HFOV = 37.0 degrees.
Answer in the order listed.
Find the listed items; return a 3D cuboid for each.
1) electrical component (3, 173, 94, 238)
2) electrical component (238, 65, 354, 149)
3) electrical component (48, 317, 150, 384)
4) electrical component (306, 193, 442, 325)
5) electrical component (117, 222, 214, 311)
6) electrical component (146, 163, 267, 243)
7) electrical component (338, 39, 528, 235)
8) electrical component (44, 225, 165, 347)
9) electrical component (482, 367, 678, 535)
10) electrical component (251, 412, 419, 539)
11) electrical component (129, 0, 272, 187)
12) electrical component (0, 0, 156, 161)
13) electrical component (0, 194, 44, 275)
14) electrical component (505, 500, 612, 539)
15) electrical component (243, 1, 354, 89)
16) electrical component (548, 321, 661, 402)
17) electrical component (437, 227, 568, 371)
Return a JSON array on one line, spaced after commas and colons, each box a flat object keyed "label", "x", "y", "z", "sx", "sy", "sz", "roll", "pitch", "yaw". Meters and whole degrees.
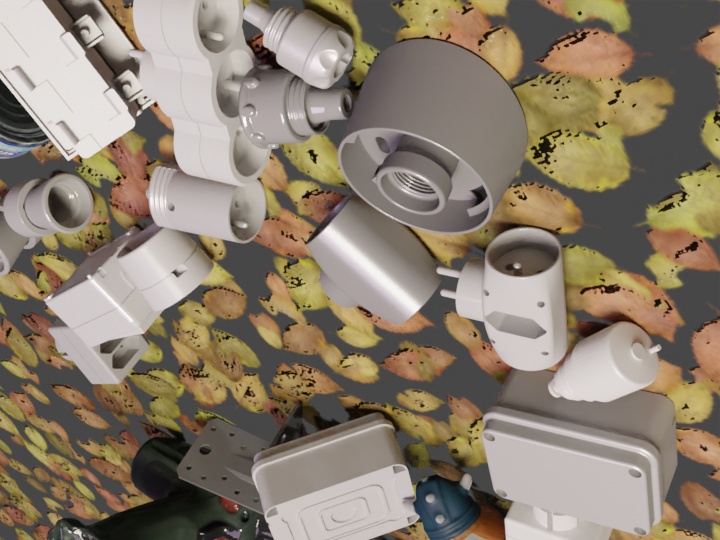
[{"label": "electrical component", "x": -0.234, "y": -0.048, "z": 0.805, "sx": 0.055, "sy": 0.045, "sz": 0.045, "roll": -4, "pitch": 129, "yaw": 40}, {"label": "electrical component", "x": -0.035, "y": -0.093, "z": 0.610, "sx": 0.062, "sy": 0.048, "sz": 0.048, "roll": 2, "pitch": 132, "yaw": 27}, {"label": "electrical component", "x": -0.233, "y": 0.058, "z": 0.917, "sx": 0.077, "sy": 0.047, "sz": 0.065, "roll": -6, "pitch": 127, "yaw": 40}, {"label": "electrical component", "x": 0.000, "y": 0.000, "z": 0.684, "sx": 0.077, "sy": 0.043, "sz": 0.079, "roll": 42, "pitch": 143, "yaw": -9}, {"label": "electrical component", "x": -0.141, "y": -0.006, "z": 0.775, "sx": 0.055, "sy": 0.055, "sz": 0.047, "roll": -17, "pitch": 116, "yaw": 46}, {"label": "electrical component", "x": -0.108, "y": -0.046, "z": 0.715, "sx": 0.081, "sy": 0.043, "sz": 0.043, "roll": 12, "pitch": 137, "yaw": 27}, {"label": "electrical component", "x": 0.038, "y": -0.067, "z": 0.586, "sx": 0.099, "sy": 0.064, "sz": 0.099, "roll": 21, "pitch": 154, "yaw": 11}, {"label": "electrical component", "x": -0.191, "y": 0.018, "z": 0.830, "sx": 0.096, "sy": 0.061, "sz": 0.061, "roll": -21, "pitch": 116, "yaw": 47}, {"label": "electrical component", "x": 0.141, "y": 0.116, "z": 0.692, "sx": 0.113, "sy": 0.057, "sz": 0.078, "roll": 10, "pitch": 136, "yaw": 28}, {"label": "electrical component", "x": -0.019, "y": 0.165, "z": 0.820, "sx": 0.113, "sy": 0.057, "sz": 0.078, "roll": -18, "pitch": 130, "yaw": -4}, {"label": "electrical component", "x": -0.104, "y": -0.114, "z": 0.630, "sx": 0.074, "sy": 0.052, "sz": 0.138, "roll": 14, "pitch": 138, "yaw": 25}, {"label": "electrical component", "x": -0.186, "y": -0.132, "z": 0.653, "sx": 0.079, "sy": 0.063, "sz": 0.121, "roll": -33, "pitch": 114, "yaw": 7}, {"label": "electrical component", "x": -0.278, "y": -0.030, "z": 0.849, "sx": 0.045, "sy": 0.055, "sz": 0.045, "roll": 20, "pitch": 140, "yaw": 18}, {"label": "electrical component", "x": 0.140, "y": 0.168, "z": 0.757, "sx": 0.066, "sy": 0.047, "sz": 0.076, "roll": 14, "pitch": 138, "yaw": 25}, {"label": "electrical component", "x": -0.035, "y": -0.126, "z": 0.582, "sx": 0.061, "sy": 0.035, "sz": 0.035, "roll": 33, "pitch": 143, "yaw": 8}, {"label": "electrical component", "x": 0.142, "y": 0.060, "z": 0.645, "sx": 0.040, "sy": 0.040, "sz": 0.078, "roll": 42, "pitch": 142, "yaw": -9}, {"label": "electrical component", "x": 0.083, "y": 0.014, "z": 0.637, "sx": 0.079, "sy": 0.043, "sz": 0.077, "roll": 12, "pitch": 137, "yaw": 26}]
